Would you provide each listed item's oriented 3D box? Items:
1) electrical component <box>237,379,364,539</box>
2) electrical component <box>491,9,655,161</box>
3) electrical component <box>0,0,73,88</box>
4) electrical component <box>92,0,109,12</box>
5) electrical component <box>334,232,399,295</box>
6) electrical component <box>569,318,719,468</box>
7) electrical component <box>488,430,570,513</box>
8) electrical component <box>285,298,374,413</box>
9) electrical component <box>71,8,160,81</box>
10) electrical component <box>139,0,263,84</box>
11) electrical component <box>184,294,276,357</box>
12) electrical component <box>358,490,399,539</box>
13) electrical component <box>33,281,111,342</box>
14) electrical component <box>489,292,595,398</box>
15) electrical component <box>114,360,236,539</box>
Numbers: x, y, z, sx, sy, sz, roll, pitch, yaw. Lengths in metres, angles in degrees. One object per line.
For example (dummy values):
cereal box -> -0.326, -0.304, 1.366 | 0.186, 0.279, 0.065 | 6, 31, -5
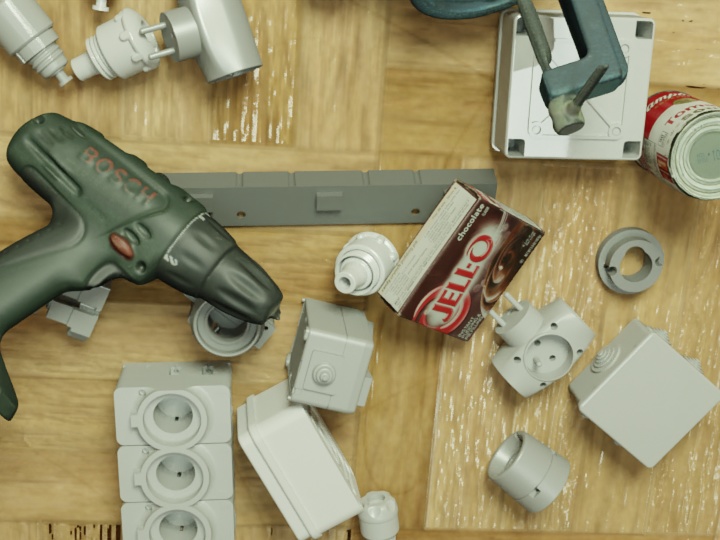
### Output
electrical component -> -0.050, 0.153, 0.877 | 0.057, 0.078, 0.113 | -28, 107, 1
electrical component -> 0.160, -0.140, 0.817 | 0.109, 0.056, 0.108 | 1, 107, -5
electrical component -> -0.240, -0.168, 0.784 | 0.040, 0.040, 0.078 | -36, 106, 6
electrical component -> -0.182, -0.226, 0.771 | 0.040, 0.040, 0.078 | 9, 106, -7
electrical component -> 0.000, 0.000, 0.840 | 0.048, 0.062, 0.048 | 8, 112, 21
electrical component -> 0.237, 0.101, 0.901 | 0.100, 0.048, 0.099 | 40, 100, -14
electrical component -> 0.142, 0.169, 0.911 | 0.047, 0.055, 0.055 | 38, 100, -10
electrical component -> -0.021, 0.069, 0.845 | 0.061, 0.096, 0.061 | 13, 105, -9
electrical component -> -0.182, -0.160, 0.790 | 0.062, 0.048, 0.048 | -24, 107, 10
electrical component -> -0.119, -0.173, 0.778 | 0.079, 0.043, 0.077 | -21, 98, -20
electrical component -> -0.104, 0.035, 0.848 | 0.078, 0.057, 0.058 | 38, 100, -14
electrical component -> 0.017, 0.223, 0.927 | 0.035, 0.035, 0.061 | -8, 110, -2
electrical component -> -0.229, 0.018, 0.839 | 0.055, 0.048, 0.066 | 22, 104, -19
electrical component -> 0.138, 0.052, 0.880 | 0.077, 0.044, 0.079 | -44, 105, 9
electrical component -> -0.149, 0.155, 0.878 | 0.089, 0.061, 0.150 | -1, 107, -4
